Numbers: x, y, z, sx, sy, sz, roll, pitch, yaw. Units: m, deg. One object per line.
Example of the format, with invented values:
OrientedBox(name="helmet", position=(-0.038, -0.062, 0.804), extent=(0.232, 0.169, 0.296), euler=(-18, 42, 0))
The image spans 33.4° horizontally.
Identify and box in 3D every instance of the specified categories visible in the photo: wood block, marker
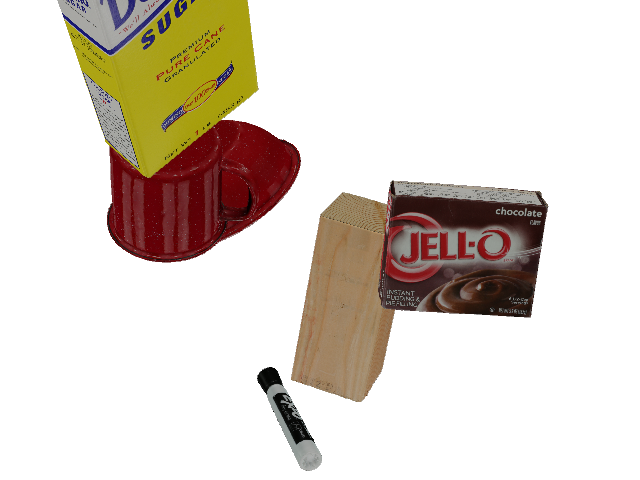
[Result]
OrientedBox(name="wood block", position=(0.037, 0.064, 1.206), extent=(0.090, 0.206, 0.090), euler=(16, 23, 14))
OrientedBox(name="marker", position=(-0.027, 0.140, 0.861), extent=(0.020, 0.020, 0.121), euler=(0, 28, -22))

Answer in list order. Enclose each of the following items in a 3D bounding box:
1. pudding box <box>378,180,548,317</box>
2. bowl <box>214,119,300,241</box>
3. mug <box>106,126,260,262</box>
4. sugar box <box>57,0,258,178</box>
OrientedBox(name="pudding box", position=(0.102, 0.006, 0.777), extent=(0.113, 0.090, 0.039), euler=(3, 25, -2))
OrientedBox(name="bowl", position=(-0.102, -0.064, 1.000), extent=(0.162, 0.055, 0.162), euler=(-21, 33, 14))
OrientedBox(name="mug", position=(-0.103, -0.042, 0.795), extent=(0.117, 0.081, 0.093), euler=(10, 45, 4))
OrientedBox(name="sugar box", position=(-0.083, -0.117, 0.559), extent=(0.048, 0.093, 0.176), euler=(41, -20, 19))
